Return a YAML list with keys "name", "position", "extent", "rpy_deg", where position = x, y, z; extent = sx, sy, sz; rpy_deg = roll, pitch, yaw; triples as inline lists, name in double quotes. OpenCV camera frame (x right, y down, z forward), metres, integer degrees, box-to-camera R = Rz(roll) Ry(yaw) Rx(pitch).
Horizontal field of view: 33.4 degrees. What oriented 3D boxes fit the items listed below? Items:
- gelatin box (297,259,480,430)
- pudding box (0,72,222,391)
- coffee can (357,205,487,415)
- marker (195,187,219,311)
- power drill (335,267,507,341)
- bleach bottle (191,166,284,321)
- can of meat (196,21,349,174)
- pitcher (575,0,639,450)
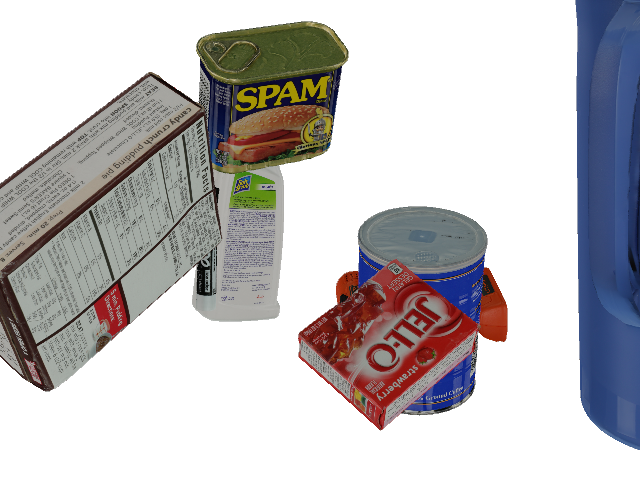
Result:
- name: "gelatin box"
  position: [0.042, 0.062, 0.656]
  extent: [0.089, 0.030, 0.073]
  rpy_deg: [-36, 59, -26]
- name: "pudding box"
  position: [-0.093, -0.003, 0.446]
  extent: [0.039, 0.113, 0.090]
  rpy_deg: [32, -31, 23]
- name: "coffee can"
  position: [0.081, 0.056, 0.877]
  extent: [0.103, 0.140, 0.103]
  rpy_deg: [0, 28, 0]
- name: "marker"
  position: [-0.105, 0.005, 0.991]
  extent: [0.020, 0.121, 0.020]
  rpy_deg: [3, 13, -1]
- name: "power drill"
  position: [0.112, 0.085, 1.206]
  extent: [0.187, 0.057, 0.184]
  rpy_deg: [-3, 27, -3]
- name: "bleach bottle"
  position: [-0.079, -0.037, 1.190]
  extent: [0.102, 0.251, 0.068]
  rpy_deg: [-1, 20, -32]
- name: "can of meat"
  position: [-0.037, -0.100, 0.753]
  extent: [0.102, 0.084, 0.057]
  rpy_deg: [-12, 46, -21]
- name: "pitcher"
  position: [0.184, -0.014, 0.531]
  extent: [0.149, 0.243, 0.145]
  rpy_deg: [-4, 19, -4]
